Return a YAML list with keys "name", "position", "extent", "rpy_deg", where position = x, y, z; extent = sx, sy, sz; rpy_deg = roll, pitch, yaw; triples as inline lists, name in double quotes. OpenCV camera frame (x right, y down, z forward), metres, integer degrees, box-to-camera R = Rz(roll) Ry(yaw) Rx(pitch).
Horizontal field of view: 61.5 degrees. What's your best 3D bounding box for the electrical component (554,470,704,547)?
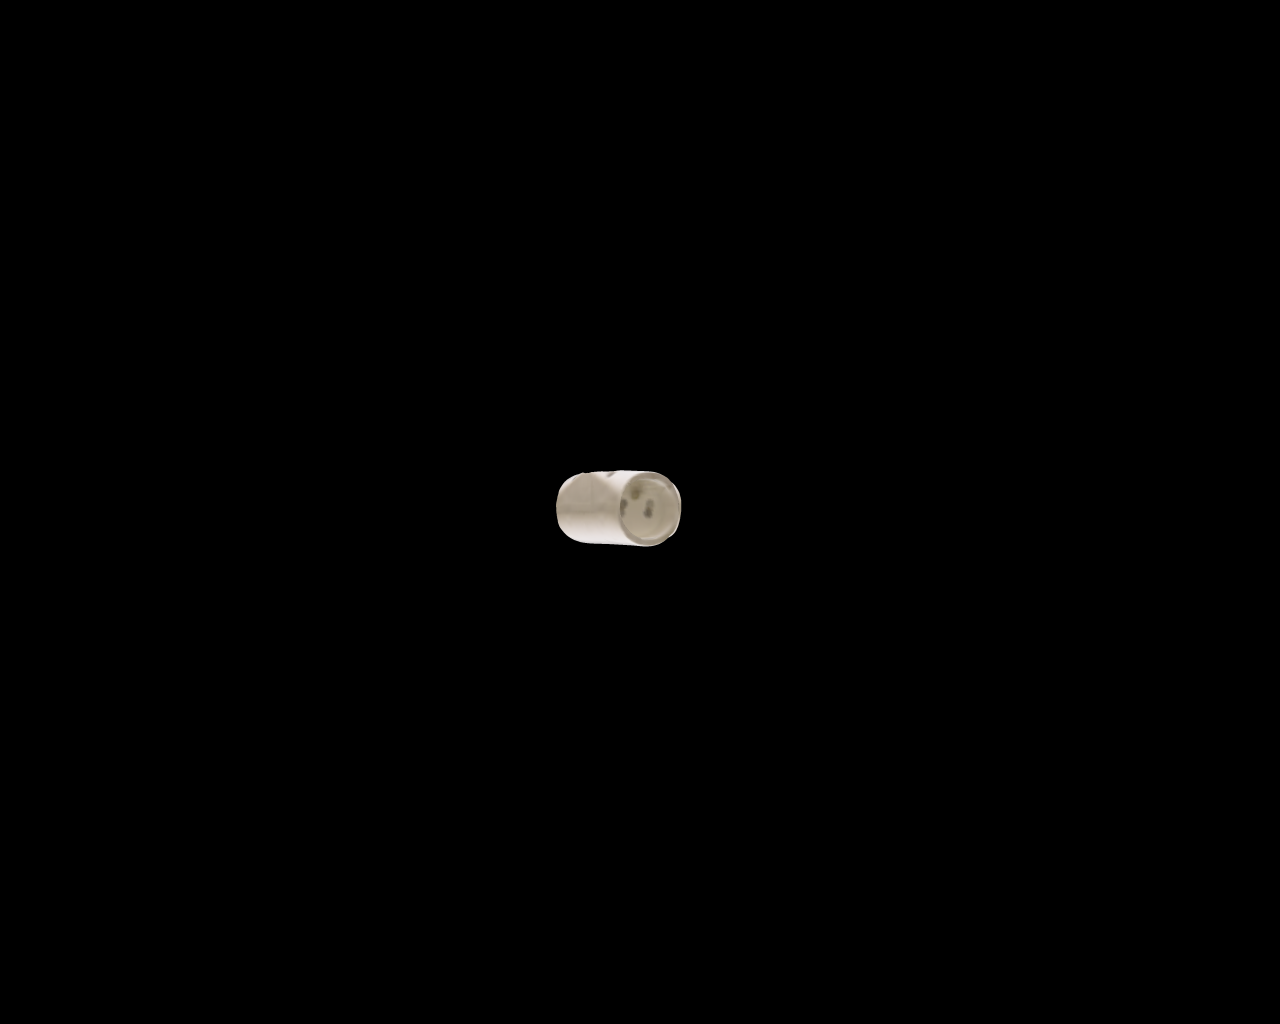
- name: "electrical component"
  position: [0.001, -0.003, 0.650]
  extent: [0.079, 0.044, 0.077]
  rpy_deg: [0, 0, -32]
